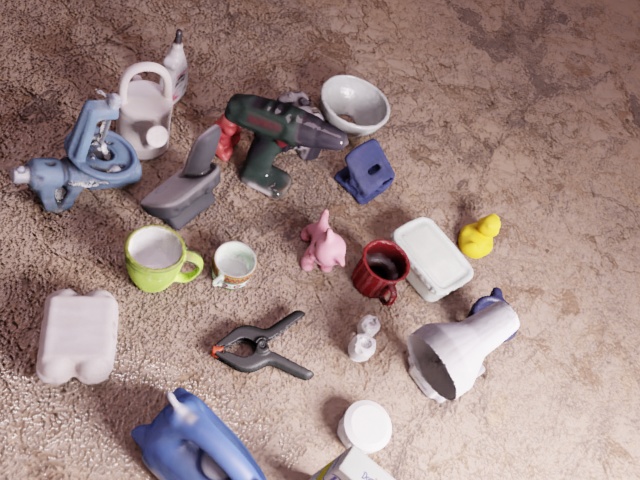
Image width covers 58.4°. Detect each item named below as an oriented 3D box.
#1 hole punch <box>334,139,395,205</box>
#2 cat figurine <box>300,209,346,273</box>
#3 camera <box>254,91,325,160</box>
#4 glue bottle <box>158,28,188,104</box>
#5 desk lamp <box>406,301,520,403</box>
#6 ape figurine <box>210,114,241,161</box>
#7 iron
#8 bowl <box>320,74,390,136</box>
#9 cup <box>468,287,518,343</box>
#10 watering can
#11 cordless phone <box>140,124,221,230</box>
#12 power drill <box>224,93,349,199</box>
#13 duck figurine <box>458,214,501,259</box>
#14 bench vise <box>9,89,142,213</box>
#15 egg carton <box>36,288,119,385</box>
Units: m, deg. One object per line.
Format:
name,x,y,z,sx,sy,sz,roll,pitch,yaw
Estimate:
hole punch,0.103,-0.145,1.207,0.101,0.091,0.109,45,54,12
cat figurine,0.010,0.004,1.055,0.067,0.117,0.127,7,56,-16
camera,-0.070,-0.244,1.202,0.137,0.100,0.143,-14,63,-27
glue bottle,-0.290,-0.348,1.144,0.037,0.173,0.078,27,53,-1
desk lamp,0.225,0.187,0.953,0.204,0.213,0.117,-24,68,-31
ape figurine,-0.189,-0.216,1.145,0.078,0.092,0.076,-26,69,-32
iron,-0.133,0.308,0.783,0.258,0.141,0.119,40,53,8
bowl,0.071,-0.293,1.304,0.168,0.074,0.167,10,55,-14
cup,0.311,0.153,1.083,0.092,0.095,0.118,22,53,-5
watering can,-0.317,-0.241,1.049,0.101,0.194,0.172,-34,74,-34
cordless phone,-0.236,-0.119,1.004,0.094,0.185,0.148,35,53,5
power drill,-0.077,-0.177,1.087,0.229,0.208,0.076,26,53,-2
duck figurine,0.345,-0.016,1.214,0.077,0.086,0.105,40,53,8
bench vise,-0.387,-0.138,0.938,0.121,0.219,0.208,41,54,10
egg carton,-0.359,0.143,0.855,0.107,0.069,0.150,2,57,-19
